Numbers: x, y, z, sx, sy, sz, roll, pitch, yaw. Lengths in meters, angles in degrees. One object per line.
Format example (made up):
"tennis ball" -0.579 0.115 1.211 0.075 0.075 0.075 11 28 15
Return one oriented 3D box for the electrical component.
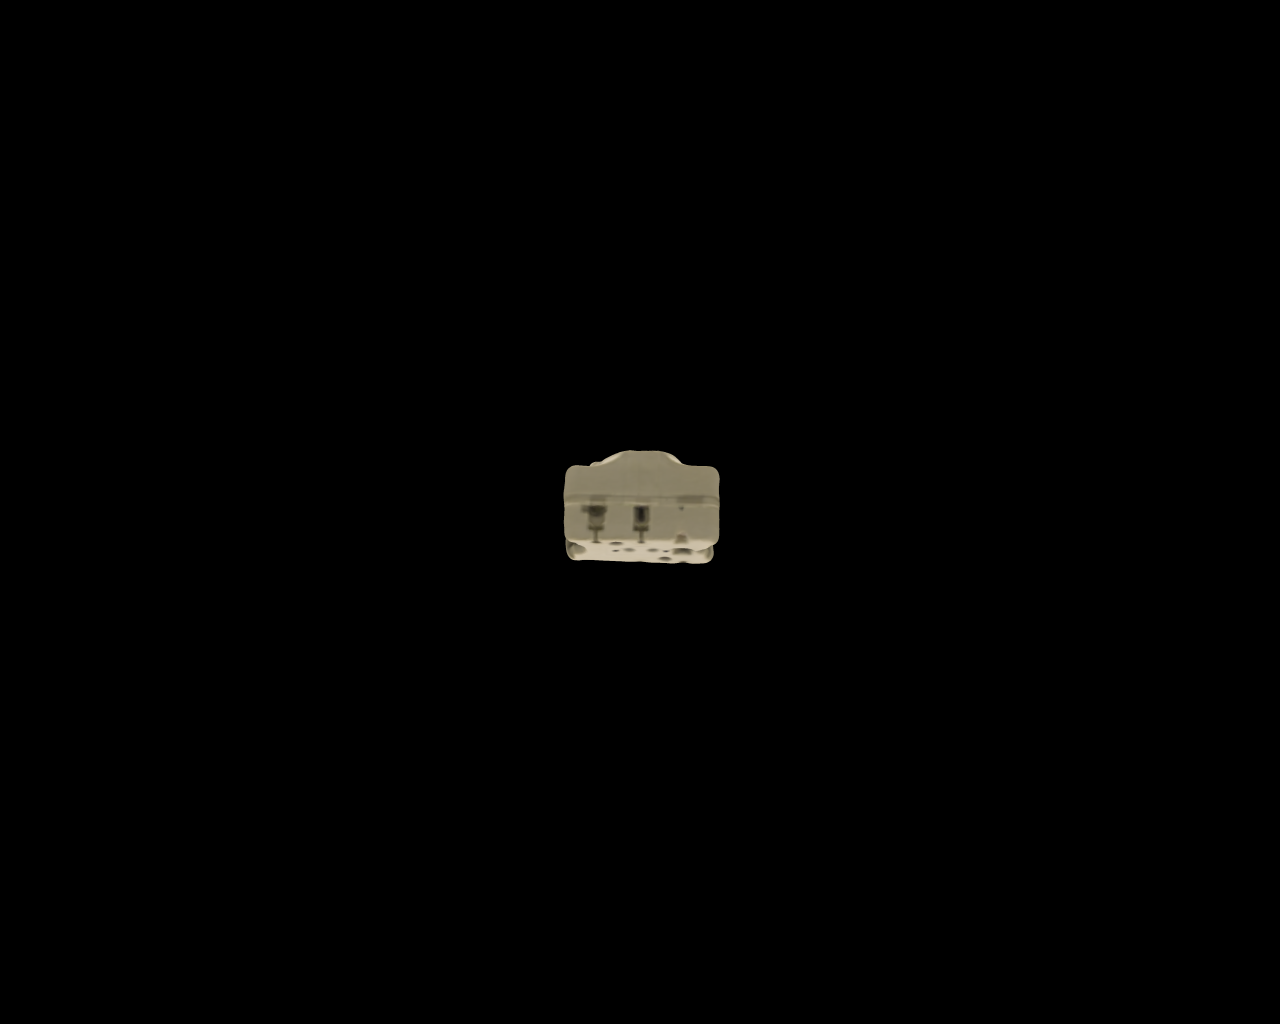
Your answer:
"electrical component" 0.001 -0.003 0.650 0.089 0.056 0.050 1 -19 -2
